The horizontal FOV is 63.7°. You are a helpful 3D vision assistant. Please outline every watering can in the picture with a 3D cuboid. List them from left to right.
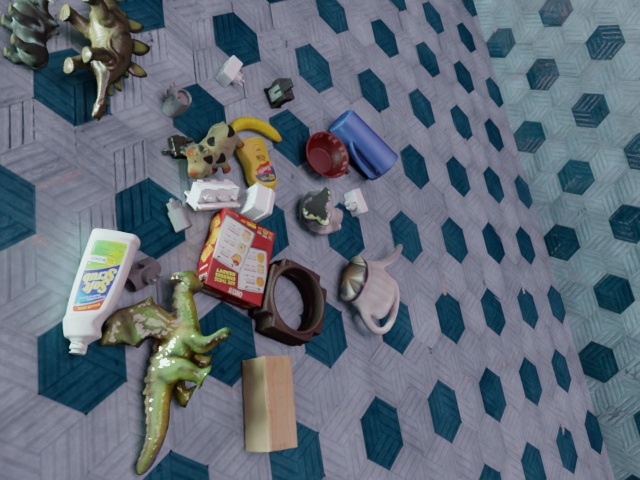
[{"bbox_3d":[0.173,0.121,1.626,0.222,0.103,0.356,34,51,-29],"label":"watering can"}]

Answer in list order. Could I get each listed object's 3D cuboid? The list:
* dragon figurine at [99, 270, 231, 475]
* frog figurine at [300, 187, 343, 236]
[{"bbox_3d":[-0.345,0.239,1.082,0.241,0.120,0.419,36,57,-11],"label":"dragon figurine"},{"bbox_3d":[0.005,-0.079,1.577,0.158,0.122,0.139,50,20,-72],"label":"frog figurine"}]
